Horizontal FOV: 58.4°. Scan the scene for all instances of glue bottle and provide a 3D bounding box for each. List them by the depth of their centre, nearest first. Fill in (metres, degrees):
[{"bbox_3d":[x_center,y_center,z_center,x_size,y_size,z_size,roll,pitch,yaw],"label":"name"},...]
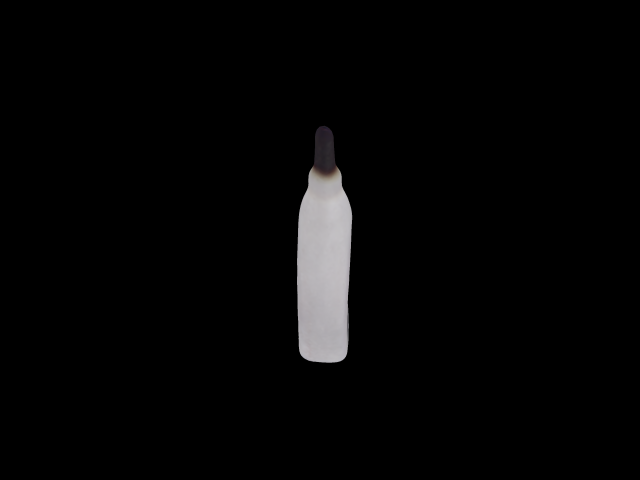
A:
[{"bbox_3d":[0.004,0.001,0.400,0.037,0.173,0.078,2,36,3],"label":"glue bottle"}]
